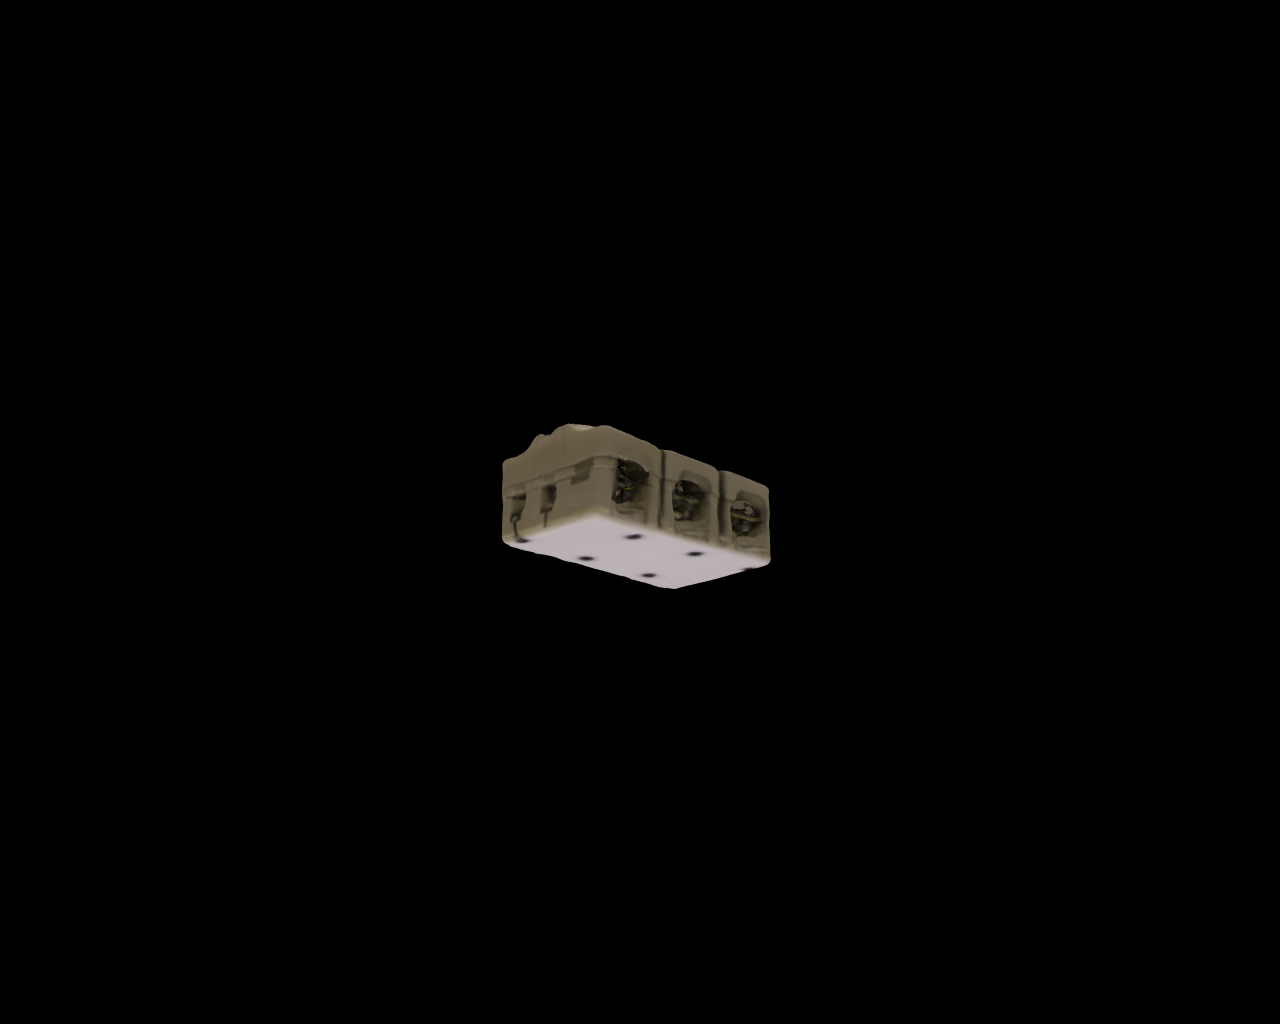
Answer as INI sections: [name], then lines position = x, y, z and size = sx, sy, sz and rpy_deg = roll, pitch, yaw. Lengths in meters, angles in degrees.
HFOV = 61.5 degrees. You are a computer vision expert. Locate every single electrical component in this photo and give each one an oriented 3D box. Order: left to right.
[electrical component]
position = 0.001, -0.003, 0.650
size = 0.089, 0.062, 0.150
rpy_deg = -17, -26, 41
